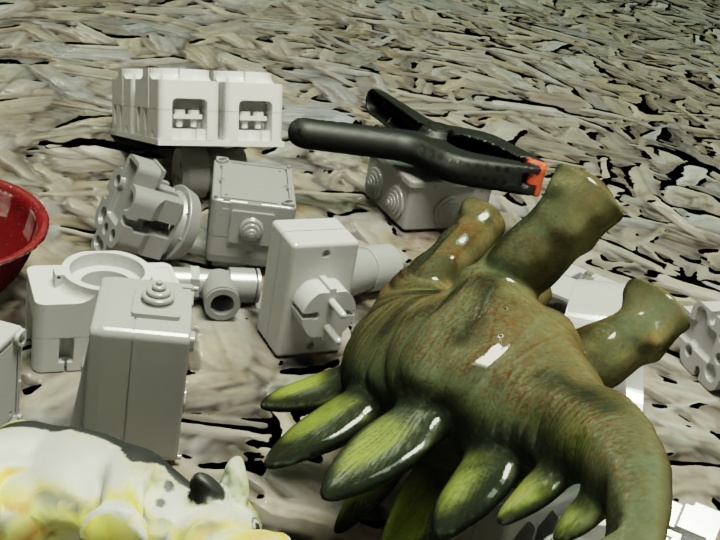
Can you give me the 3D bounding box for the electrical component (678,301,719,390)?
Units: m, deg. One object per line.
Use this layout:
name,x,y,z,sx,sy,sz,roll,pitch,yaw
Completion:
electrical component,0.272,0.053,0.773,0.057,0.058,0.078,-2,28,-18

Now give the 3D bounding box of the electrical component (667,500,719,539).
electrical component,0.151,0.141,0.556,0.055,0.048,0.066,20,50,23

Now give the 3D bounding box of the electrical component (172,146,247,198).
electrical component,-0.127,-0.083,0.908,0.055,0.045,0.045,-2,29,-23

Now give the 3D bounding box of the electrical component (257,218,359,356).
electrical component,-0.027,0.020,0.695,0.047,0.083,0.075,-4,29,-27

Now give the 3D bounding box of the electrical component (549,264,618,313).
electrical component,0.148,0.033,0.768,0.095,0.053,0.059,24,28,25

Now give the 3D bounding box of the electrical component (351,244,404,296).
electrical component,0.000,0.000,0.795,0.065,0.044,0.044,-8,31,-42

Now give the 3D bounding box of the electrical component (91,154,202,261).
electrical component,-0.153,-0.039,0.784,0.057,0.078,0.058,16,18,-36

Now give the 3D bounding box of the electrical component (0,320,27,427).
electrical component,-0.219,0.062,0.561,0.061,0.061,0.096,14,26,7

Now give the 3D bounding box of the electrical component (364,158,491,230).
electrical component,0.060,-0.075,0.958,0.100,0.048,0.099,-4,29,-27

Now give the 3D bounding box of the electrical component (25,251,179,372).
electrical component,-0.158,0.024,0.667,0.089,0.055,0.050,-2,29,-24

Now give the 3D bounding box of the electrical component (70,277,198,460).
electrical component,-0.123,0.047,0.587,0.061,0.096,0.061,6,26,-10

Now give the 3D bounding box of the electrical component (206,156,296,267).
electrical component,-0.084,-0.038,0.815,0.062,0.061,0.096,6,26,-9

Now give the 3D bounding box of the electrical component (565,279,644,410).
electrical component,0.155,0.056,0.681,0.064,0.099,0.099,12,25,16

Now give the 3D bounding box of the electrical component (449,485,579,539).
electrical component,0.076,0.119,0.575,0.083,0.047,0.076,-12,34,-38

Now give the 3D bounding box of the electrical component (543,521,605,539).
electrical component,0.108,0.142,0.523,0.048,0.062,0.048,9,26,-4

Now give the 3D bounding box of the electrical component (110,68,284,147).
electrical component,-0.147,-0.144,0.942,0.105,0.060,0.186,-2,10,-24
